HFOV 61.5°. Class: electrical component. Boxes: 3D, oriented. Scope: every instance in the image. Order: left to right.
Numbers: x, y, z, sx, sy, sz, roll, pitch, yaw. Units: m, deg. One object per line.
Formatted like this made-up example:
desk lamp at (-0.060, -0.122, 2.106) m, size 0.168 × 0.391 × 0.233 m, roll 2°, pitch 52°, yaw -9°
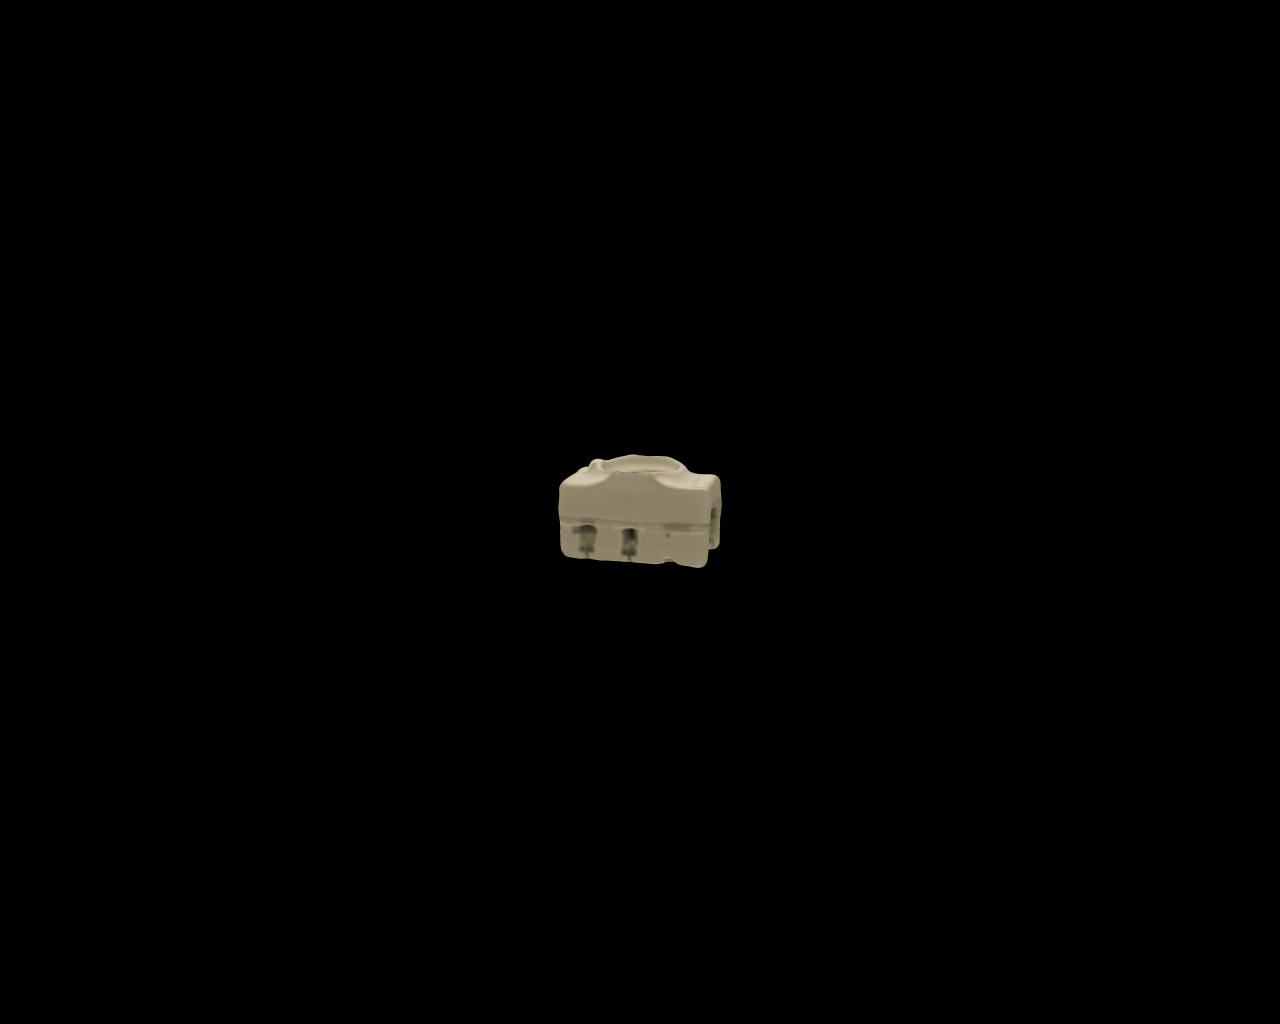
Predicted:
electrical component at (0.001, -0.003, 0.650) m, size 0.089 × 0.055 × 0.050 m, roll 4°, pitch 16°, yaw 14°
